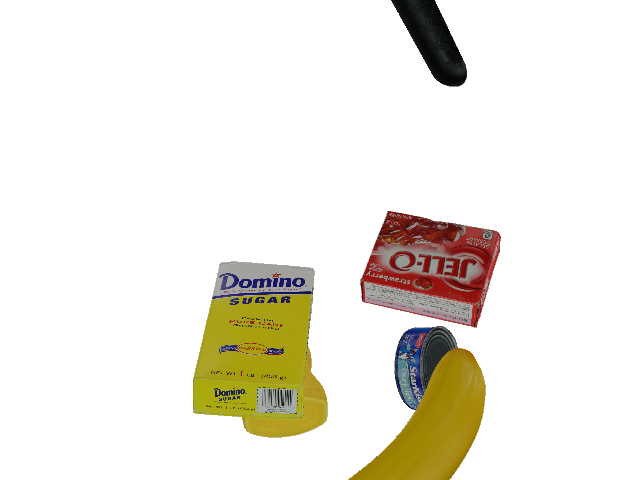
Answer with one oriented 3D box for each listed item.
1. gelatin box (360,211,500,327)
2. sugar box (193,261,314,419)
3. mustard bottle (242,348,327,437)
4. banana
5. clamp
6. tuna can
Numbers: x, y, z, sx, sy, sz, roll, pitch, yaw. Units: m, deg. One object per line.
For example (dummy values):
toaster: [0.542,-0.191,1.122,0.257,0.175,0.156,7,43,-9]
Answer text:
gelatin box: [0.082,0.019,0.789,0.089,0.073,0.030,11,-40,15]
sugar box: [-0.056,0.084,0.950,0.093,0.048,0.176,4,35,0]
mustard bottle: [-0.056,0.152,1.260,0.096,0.058,0.192,-8,30,-9]
banana: [0.042,0.118,0.586,0.070,0.037,0.197,18,41,41]
clamp: [0.046,-0.210,0.743,0.210,0.164,0.036,25,-25,-12]
tuna can: [0.109,0.130,1.082,0.034,0.086,0.086,-5,-3,33]
